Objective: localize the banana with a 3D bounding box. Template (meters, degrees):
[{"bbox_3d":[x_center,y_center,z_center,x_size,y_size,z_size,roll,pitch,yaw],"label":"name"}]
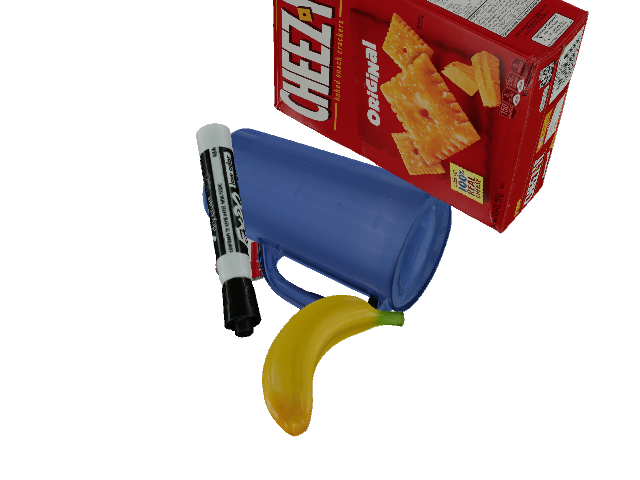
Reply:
[{"bbox_3d":[-0.002,0.082,0.796,0.070,0.037,0.197,8,25,24],"label":"banana"}]

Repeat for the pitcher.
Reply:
[{"bbox_3d":[-0.001,-0.021,1.088,0.243,0.145,0.149,22,26,23],"label":"pitcher"}]

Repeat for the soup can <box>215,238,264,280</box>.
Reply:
[{"bbox_3d":[-0.094,-0.010,1.287,0.068,0.102,0.068,1,26,-1],"label":"soup can"}]

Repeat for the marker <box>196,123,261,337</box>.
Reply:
[{"bbox_3d":[-0.048,-0.006,0.560,0.020,0.121,0.020,-9,-26,-5],"label":"marker"}]

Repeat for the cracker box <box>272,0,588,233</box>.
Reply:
[{"bbox_3d":[0.066,-0.123,0.759,0.214,0.164,0.072,30,55,22],"label":"cracker box"}]
